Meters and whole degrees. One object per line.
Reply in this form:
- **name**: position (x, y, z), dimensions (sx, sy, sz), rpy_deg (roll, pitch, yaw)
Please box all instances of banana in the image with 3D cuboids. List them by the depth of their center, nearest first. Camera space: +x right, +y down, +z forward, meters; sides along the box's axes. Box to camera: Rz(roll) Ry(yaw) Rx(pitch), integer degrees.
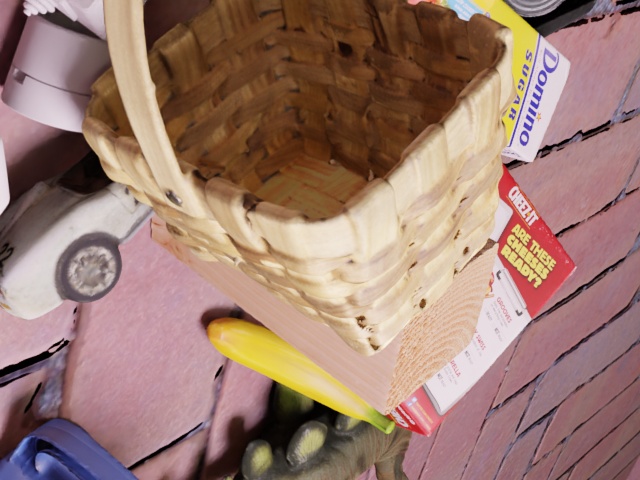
- **banana**: position (-0.022, 0.103, 0.877), dimensions (0.197, 0.070, 0.037), rpy_deg (31, 79, -30)

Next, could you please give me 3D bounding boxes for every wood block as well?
- **wood block**: position (-0.004, 0.001, 0.666), dimensions (0.090, 0.206, 0.091), rpy_deg (-33, 145, -36)

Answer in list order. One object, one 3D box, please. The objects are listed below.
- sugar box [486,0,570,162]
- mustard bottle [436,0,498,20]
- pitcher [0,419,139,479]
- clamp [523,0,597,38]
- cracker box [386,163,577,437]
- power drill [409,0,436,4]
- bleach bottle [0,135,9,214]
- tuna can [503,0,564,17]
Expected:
- **sugar box**: position (0.128, -0.132, 0.829), dimensions (0.175, 0.048, 0.093), rpy_deg (22, 90, -47)
- **mustard bottle**: position (0.062, -0.148, 0.705), dimensions (0.192, 0.058, 0.096), rpy_deg (-42, 159, 19)
- **pitcher**: position (-0.119, 0.232, 0.696), dimensions (0.145, 0.243, 0.149), rpy_deg (-56, 158, -6)
- **clamp**: position (0.154, -0.170, 0.903), dimensions (0.164, 0.036, 0.210), rpy_deg (26, 99, -51)
- **cracker box**: position (0.101, 0.037, 0.936), dimensions (0.213, 0.072, 0.164), rpy_deg (-46, 110, -19)
- **power drill**: position (0.019, -0.189, 0.529), dimensions (0.187, 0.184, 0.057), rpy_deg (75, 14, -59)
- **bleach bottle**: position (-0.216, 0.033, 0.524), dimensions (0.102, 0.068, 0.251), rpy_deg (-7, 124, -55)
- **tuna can**: position (0.162, -0.219, 0.824), dimensions (0.086, 0.034, 0.086), rpy_deg (-15, 123, -24)
